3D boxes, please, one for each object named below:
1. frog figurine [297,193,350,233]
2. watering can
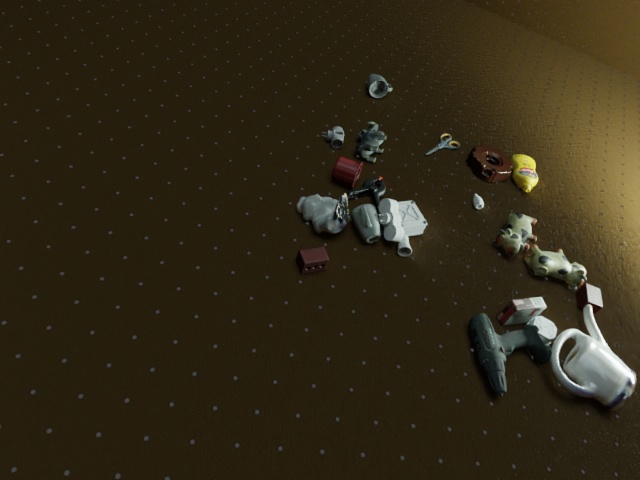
[{"bbox_3d":[0.005,-0.079,1.575,0.159,0.120,0.141,-5,49,25],"label":"frog figurine"},{"bbox_3d":[0.773,0.327,1.437,0.226,0.101,0.353,42,48,18],"label":"watering can"}]
